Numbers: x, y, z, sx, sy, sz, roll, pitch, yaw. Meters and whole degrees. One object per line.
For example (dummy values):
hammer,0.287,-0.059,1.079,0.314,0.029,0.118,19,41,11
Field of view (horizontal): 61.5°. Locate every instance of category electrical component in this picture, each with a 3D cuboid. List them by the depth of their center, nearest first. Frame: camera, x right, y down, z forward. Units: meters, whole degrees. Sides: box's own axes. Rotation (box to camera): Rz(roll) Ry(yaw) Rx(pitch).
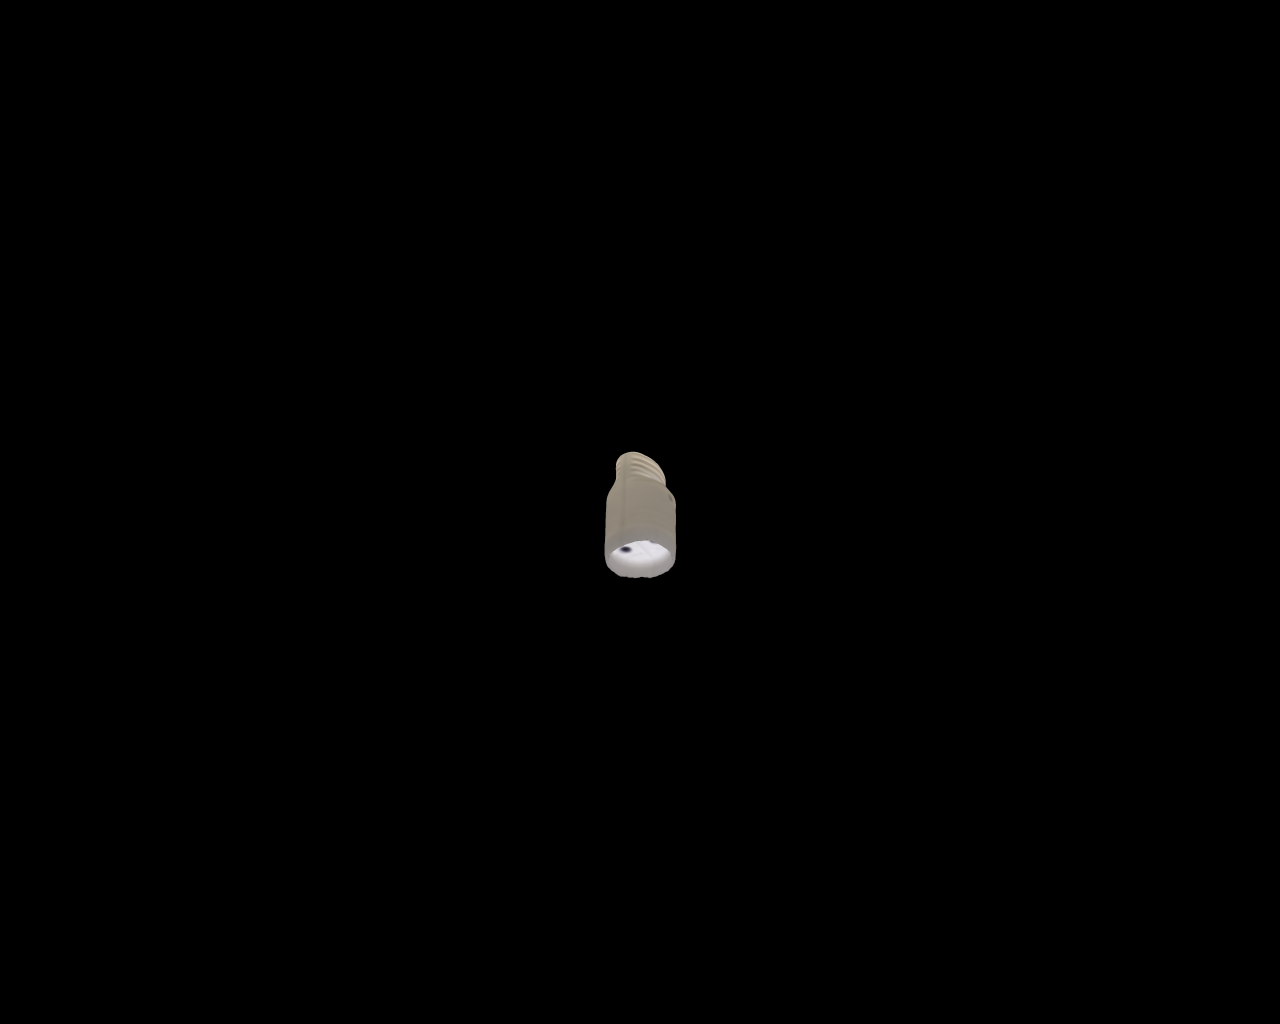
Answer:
electrical component,0.001,-0.003,0.650,0.043,0.081,0.043,0,-37,0
